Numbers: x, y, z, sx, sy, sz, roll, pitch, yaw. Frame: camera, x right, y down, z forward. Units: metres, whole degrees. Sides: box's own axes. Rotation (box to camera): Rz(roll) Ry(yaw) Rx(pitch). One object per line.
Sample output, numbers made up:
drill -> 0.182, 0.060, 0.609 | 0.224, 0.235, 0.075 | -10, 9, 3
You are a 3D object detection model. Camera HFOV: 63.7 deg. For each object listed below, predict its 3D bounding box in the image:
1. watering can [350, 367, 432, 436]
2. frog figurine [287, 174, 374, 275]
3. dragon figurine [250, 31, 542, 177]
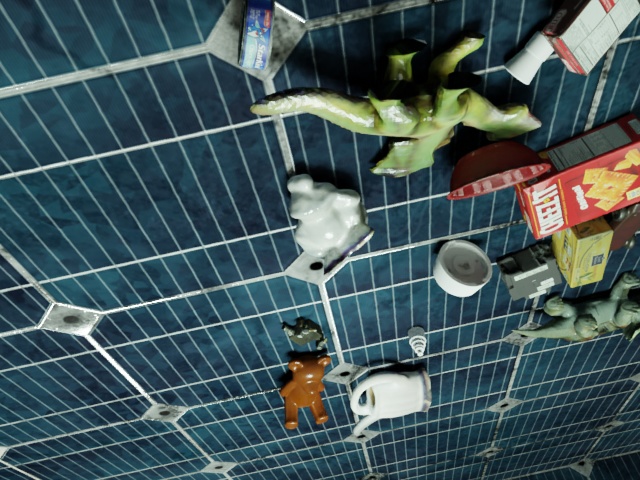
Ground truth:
watering can -> 0.193, 0.453, 1.443 | 0.224, 0.106, 0.339 | -6, 138, -7
frog figurine -> 0.003, -0.043, 0.862 | 0.159, 0.125, 0.135 | 48, 128, -5
dragon figurine -> 0.120, -0.160, 0.742 | 0.410, 0.125, 0.237 | -10, 147, -1
